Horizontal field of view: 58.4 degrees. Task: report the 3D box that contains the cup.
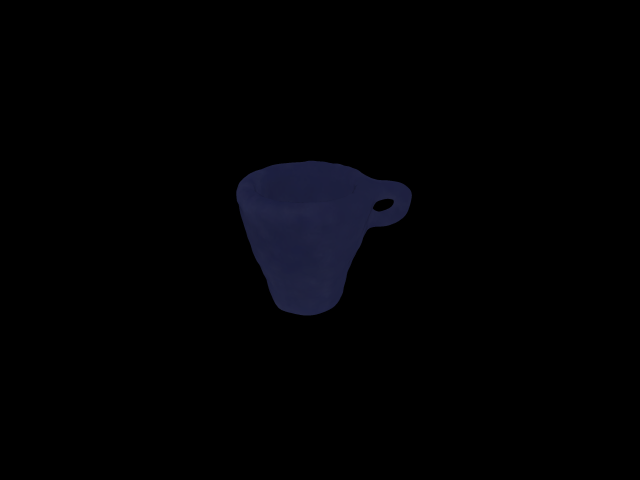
[{"bbox_3d":[0.004,0.001,0.400,0.118,0.095,0.091,-4,28,-7],"label":"cup"}]
